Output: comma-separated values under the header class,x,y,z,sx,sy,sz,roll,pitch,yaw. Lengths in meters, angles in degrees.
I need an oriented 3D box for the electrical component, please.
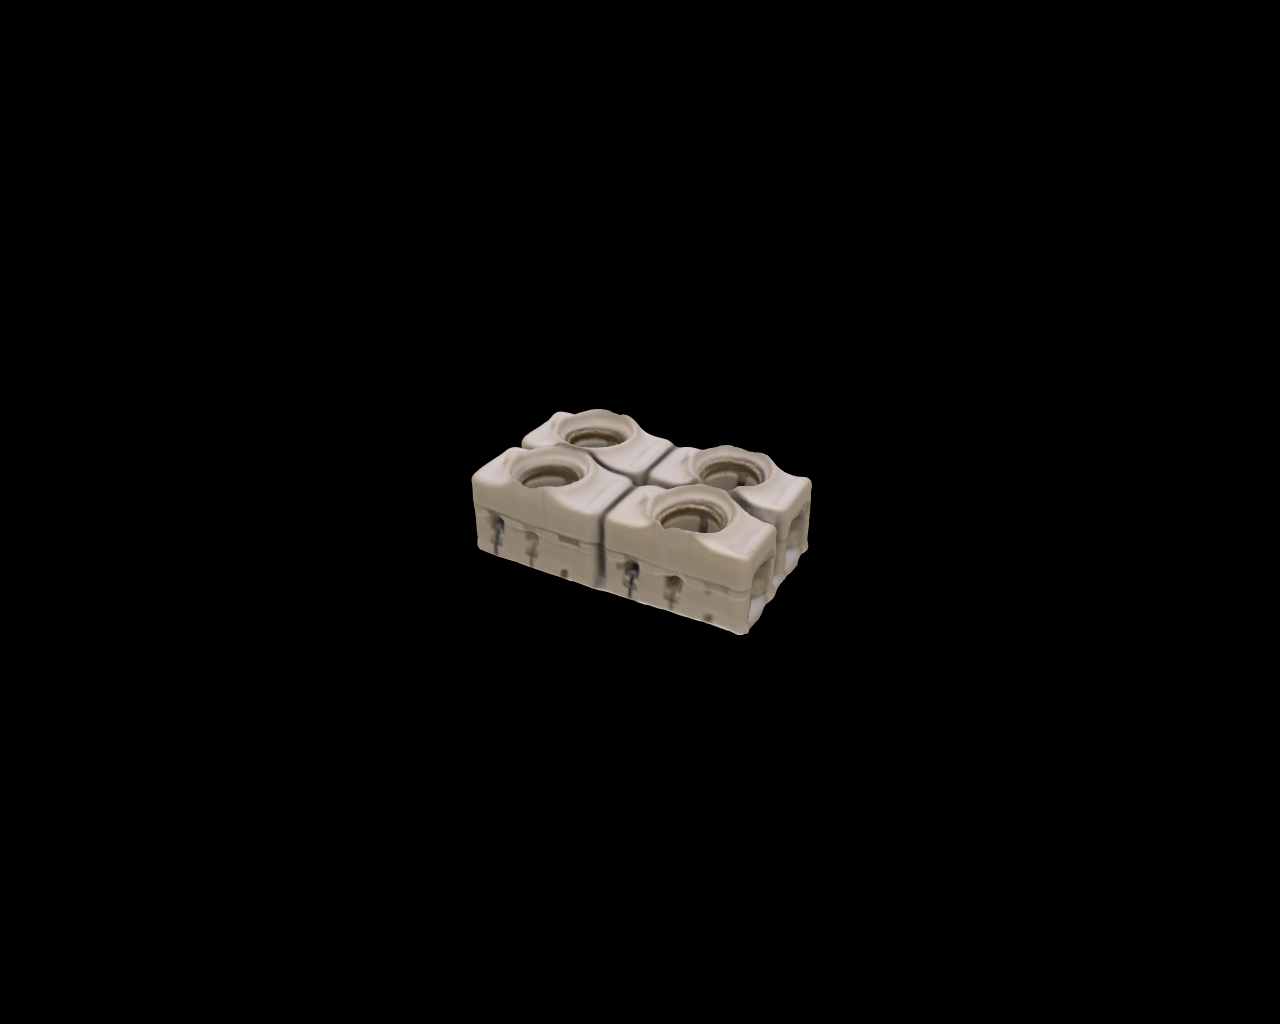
class,x,y,z,sx,sy,sz,roll,pitch,yaw
electrical component,0.001,-0.003,0.650,0.186,0.060,0.106,17,36,24
